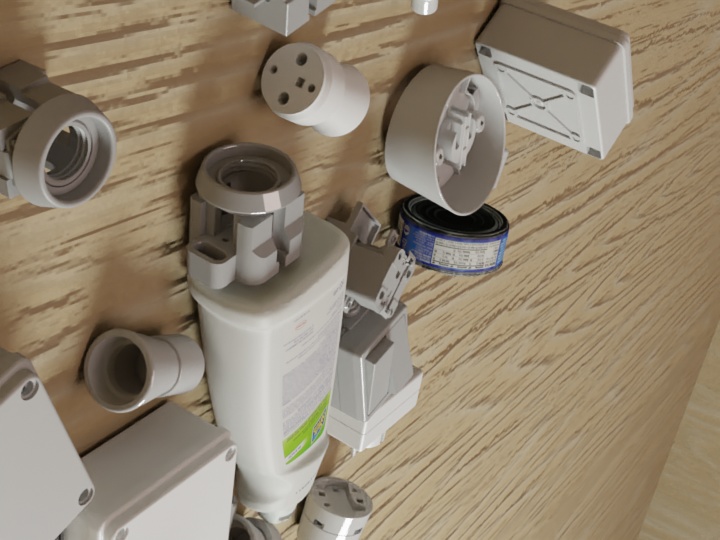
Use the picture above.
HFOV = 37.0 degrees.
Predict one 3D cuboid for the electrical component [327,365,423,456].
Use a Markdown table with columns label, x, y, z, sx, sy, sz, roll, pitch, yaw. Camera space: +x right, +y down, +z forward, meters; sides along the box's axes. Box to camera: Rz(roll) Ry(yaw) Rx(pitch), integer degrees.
| label | x | y | z | sx | sy | sz | roll | pitch | yaw |
| --- | --- | --- | --- | --- | --- | --- | --- | --- | --- |
| electrical component | 0.005 | 0.118 | 0.874 | 0.083 | 0.047 | 0.075 | -32 | 141 | -48 |

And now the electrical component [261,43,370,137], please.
| label | x | y | z | sx | sy | sz | roll | pitch | yaw |
| --- | --- | --- | --- | --- | --- | --- | --- | --- | --- |
| electrical component | -0.026 | -0.104 | 0.620 | 0.055 | 0.045 | 0.045 | 10 | 103 | -64 |

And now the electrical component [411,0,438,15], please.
| label | x | y | z | sx | sy | sz | roll | pitch | yaw |
| --- | --- | --- | --- | --- | --- | --- | --- | --- | --- |
| electrical component | 0.042 | -0.190 | 0.677 | 0.048 | 0.048 | 0.062 | -49 | 157 | -31 |

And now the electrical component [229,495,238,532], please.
| label | x | y | z | sx | sy | sz | roll | pitch | yaw |
| --- | --- | --- | --- | --- | --- | --- | --- | --- | --- |
| electrical component | -0.105 | 0.172 | 0.721 | 0.040 | 0.040 | 0.046 | 14 | 95 | -64 |

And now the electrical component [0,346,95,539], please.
| label | x | y | z | sx | sy | sz | roll | pitch | yaw |
| --- | --- | --- | --- | --- | --- | --- | --- | --- | --- |
| electrical component | -0.185 | 0.098 | 0.480 | 0.108 | 0.056 | 0.108 | -49 | 150 | -31 |

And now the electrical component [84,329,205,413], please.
| label | x | y | z | sx | sy | sz | roll | pitch | yaw |
| --- | --- | --- | --- | --- | --- | --- | --- | --- | --- |
| electrical component | -0.115 | 0.054 | 0.594 | 0.065 | 0.044 | 0.044 | 3 | 109 | -68 |

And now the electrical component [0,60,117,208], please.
| label | x | y | z | sx | sy | sz | roll | pitch | yaw |
| --- | --- | --- | --- | --- | --- | --- | --- | --- | --- |
| electrical component | -0.135 | -0.054 | 0.442 | 0.066 | 0.055 | 0.048 | -39 | 145 | -43 |

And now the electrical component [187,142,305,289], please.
| label | x | y | z | sx | sy | sz | roll | pitch | yaw |
| --- | --- | --- | --- | --- | --- | --- | --- | --- | --- |
| electrical component | -0.063 | -0.034 | 0.598 | 0.078 | 0.058 | 0.057 | -39 | 147 | -43 |

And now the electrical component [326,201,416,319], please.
| label | x | y | z | sx | sy | sz | roll | pitch | yaw |
| --- | --- | --- | --- | --- | --- | --- | --- | --- | --- |
| electrical component | 0.000 | 0.000 | 0.740 | 0.081 | 0.064 | 0.042 | -64 | 154 | -9 |

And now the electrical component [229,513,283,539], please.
| label | x | y | z | sx | sy | sz | roll | pitch | yaw |
| --- | --- | --- | --- | --- | --- | --- | --- | --- | --- |
| electrical component | -0.084 | 0.201 | 0.778 | 0.045 | 0.045 | 0.055 | -62 | 155 | -7 |

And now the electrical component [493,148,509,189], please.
| label | x | y | z | sx | sy | sz | roll | pitch | yaw |
| --- | --- | --- | --- | --- | --- | --- | --- | --- | --- |
| electrical component | 0.092 | -0.074 | 0.877 | 0.040 | 0.040 | 0.078 | -5 | 117 | -61 |

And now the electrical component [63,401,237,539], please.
| label | x | y | z | sx | sy | sz | roll | pitch | yaw |
| --- | --- | --- | --- | --- | --- | --- | --- | --- | --- |
| electrical component | -0.130 | 0.151 | 0.633 | 0.109 | 0.056 | 0.108 | -33 | 139 | -49 |

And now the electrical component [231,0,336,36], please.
| label | x | y | z | sx | sy | sz | roll | pitch | yaw |
| --- | --- | --- | --- | --- | --- | --- | --- | --- | --- |
| electrical component | -0.038 | -0.159 | 0.549 | 0.066 | 0.048 | 0.055 | -45 | 155 | -37 |

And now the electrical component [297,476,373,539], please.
| label | x | y | z | sx | sy | sz | roll | pitch | yaw |
| --- | --- | --- | --- | --- | --- | --- | --- | --- | --- |
| electrical component | -0.022 | 0.207 | 0.893 | 0.055 | 0.055 | 0.047 | -17 | 131 | -58 |

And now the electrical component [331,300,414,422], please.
| label | x | y | z | sx | sy | sz | roll | pitch | yaw |
| --- | --- | --- | --- | --- | --- | --- | --- | --- | --- |
| electrical component | 0.001 | 0.057 | 0.794 | 0.061 | 0.061 | 0.096 | -46 | 149 | -35 |

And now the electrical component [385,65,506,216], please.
| label | x | y | z | sx | sy | sz | roll | pitch | yaw |
| --- | --- | --- | --- | --- | --- | --- | --- | --- | --- |
| electrical component | 0.064 | -0.096 | 0.775 | 0.099 | 0.064 | 0.099 | -44 | 147 | -38 |

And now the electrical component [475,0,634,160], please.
| label | x | y | z | sx | sy | sz | roll | pitch | yaw |
| --- | --- | --- | --- | --- | --- | --- | --- | --- | --- |
| electrical component | 0.156 | -0.152 | 0.852 | 0.056 | 0.109 | 0.108 | -56 | 153 | -13 |
